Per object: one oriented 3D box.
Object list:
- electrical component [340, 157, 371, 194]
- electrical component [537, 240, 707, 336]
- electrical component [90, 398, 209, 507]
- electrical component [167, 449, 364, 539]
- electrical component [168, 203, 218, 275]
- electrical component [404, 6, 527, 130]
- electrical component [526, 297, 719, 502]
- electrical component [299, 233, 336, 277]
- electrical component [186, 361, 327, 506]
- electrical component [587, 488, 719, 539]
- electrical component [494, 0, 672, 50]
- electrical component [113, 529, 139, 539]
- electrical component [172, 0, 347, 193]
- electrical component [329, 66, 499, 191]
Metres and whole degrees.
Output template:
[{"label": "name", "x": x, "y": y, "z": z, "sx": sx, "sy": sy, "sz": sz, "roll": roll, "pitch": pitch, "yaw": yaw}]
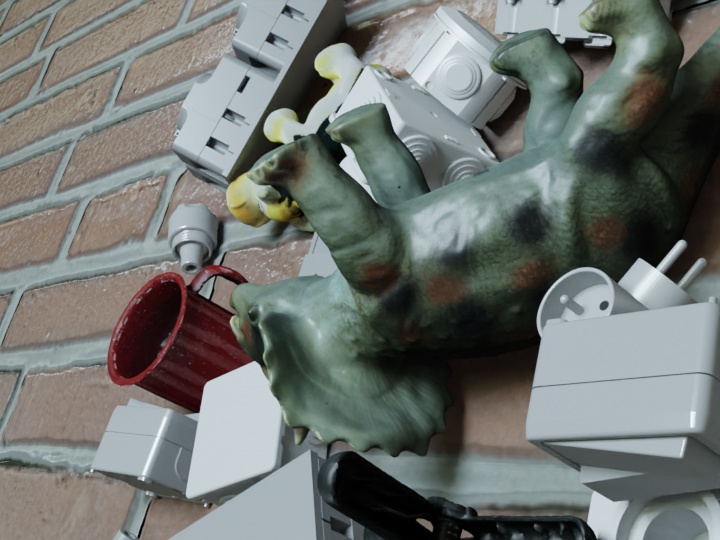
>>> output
[{"label": "electrical component", "x": 0.007, "y": -0.052, "z": 0.771, "sx": 0.045, "sy": 0.045, "sz": 0.055, "roll": -33, "pitch": 42, "yaw": 31}, {"label": "electrical component", "x": 0.138, "y": 0.021, "z": 0.526, "sx": 0.079, "sy": 0.077, "sz": 0.043, "roll": -52, "pitch": 35, "yaw": 7}, {"label": "electrical component", "x": -0.150, "y": 0.133, "z": 0.800, "sx": 0.096, "sy": 0.062, "sz": 0.061, "roll": -6, "pitch": 59, "yaw": 48}, {"label": "electrical component", "x": -0.057, "y": 0.188, "z": 0.644, "sx": 0.150, "sy": 0.062, "sz": 0.089, "roll": -36, "pitch": 40, "yaw": 28}, {"label": "electrical component", "x": -0.146, "y": -0.025, "z": 0.936, "sx": 0.043, "sy": 0.043, "sz": 0.062, "roll": -33, "pitch": 42, "yaw": 30}, {"label": "electrical component", "x": 0.073, "y": -0.137, "z": 0.729, "sx": 0.051, "sy": 0.080, "sz": 0.080, "roll": -51, "pitch": 35, "yaw": 18}, {"label": "electrical component", "x": 0.122, "y": 0.054, "z": 0.424, "sx": 0.096, "sy": 0.062, "sz": 0.061, "roll": -12, "pitch": 54, "yaw": 45}, {"label": "electrical component", "x": 0.000, "y": 0.000, "z": 0.724, "sx": 0.096, "sy": 0.061, "sz": 0.061, "roll": -10, "pitch": 56, "yaw": 46}, {"label": "electrical component", "x": -0.065, "y": 0.112, "z": 0.726, "sx": 0.100, "sy": 0.048, "sz": 0.099, "roll": -25, "pitch": 46, "yaw": 37}, {"label": "electrical component", "x": 0.184, "y": 0.092, "z": 0.430, "sx": 0.186, "sy": 0.060, "sz": 0.105, "roll": -10, "pitch": 55, "yaw": 46}, {"label": "electrical component", "x": 0.140, "y": -0.174, "z": 0.683, "sx": 0.121, "sy": 0.079, "sz": 0.063, "roll": 21, "pitch": 109, "yaw": 55}, {"label": "electrical component", "x": -0.186, "y": 0.221, "z": 0.790, "sx": 0.062, "sy": 0.043, "sz": 0.043, "roll": -58, "pitch": 35, "yaw": -4}, {"label": "electrical component", "x": -0.084, "y": -0.160, "z": 0.905, "sx": 0.186, "sy": 0.060, "sz": 0.105, "roll": -61, "pitch": -6, "yaw": -6}, {"label": "electrical component", "x": 0.037, "y": -0.085, "z": 0.715, "sx": 0.048, "sy": 0.100, "sz": 0.099, "roll": -56, "pitch": 32, "yaw": 23}]
